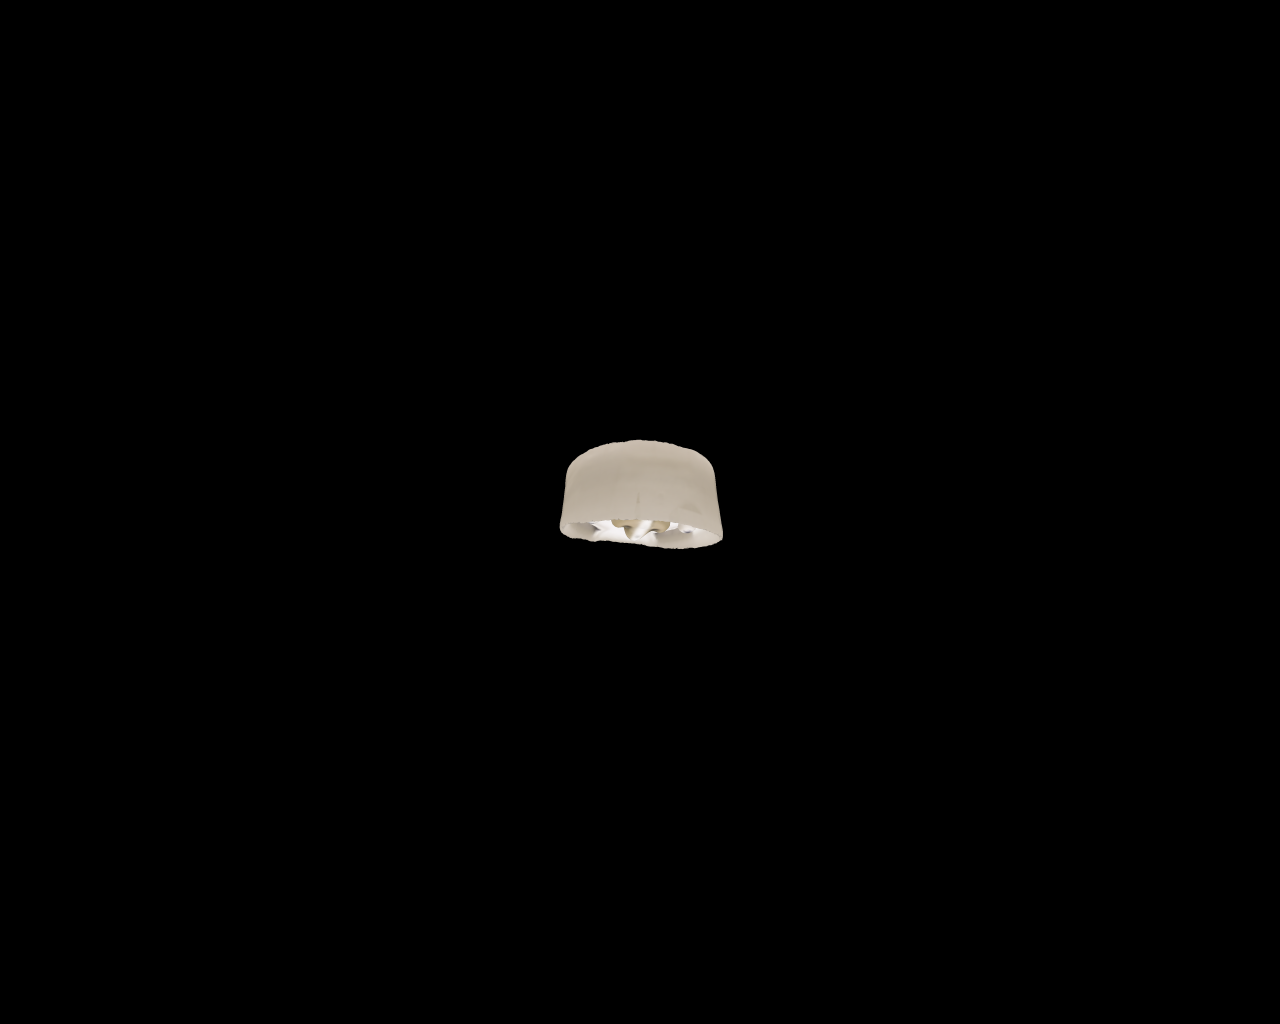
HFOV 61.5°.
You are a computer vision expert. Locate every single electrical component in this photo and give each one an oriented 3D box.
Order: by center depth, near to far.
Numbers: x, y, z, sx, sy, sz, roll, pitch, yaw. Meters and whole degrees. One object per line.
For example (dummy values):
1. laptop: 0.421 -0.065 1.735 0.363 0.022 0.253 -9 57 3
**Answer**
1. electrical component: 0.001 -0.003 0.650 0.099 0.064 0.099 0 -23 0
